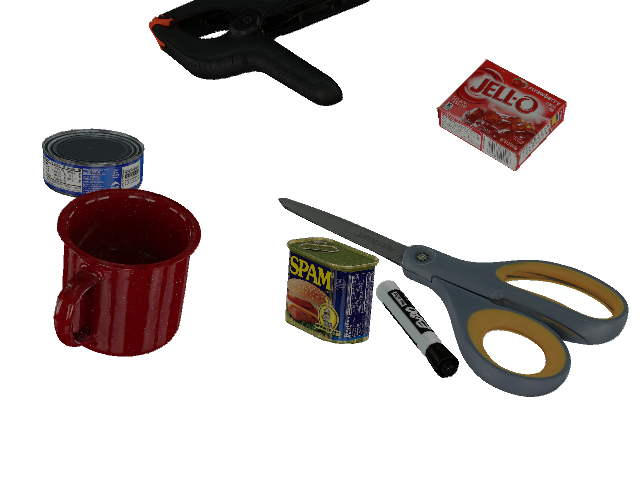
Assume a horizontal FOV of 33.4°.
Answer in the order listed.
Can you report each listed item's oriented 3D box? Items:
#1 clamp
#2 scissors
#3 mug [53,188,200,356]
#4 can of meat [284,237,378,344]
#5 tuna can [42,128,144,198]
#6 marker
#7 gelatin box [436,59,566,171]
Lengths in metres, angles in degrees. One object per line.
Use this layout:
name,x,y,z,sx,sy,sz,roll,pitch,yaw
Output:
clamp,-0.042,-0.160,0.798,0.172,0.120,0.039,14,-35,22
scissors,0.053,0.026,0.550,0.202,0.016,0.096,13,43,18
mug,-0.136,0.029,0.707,0.093,0.081,0.117,22,35,14
can of meat,0.008,0.050,1.074,0.057,0.084,0.102,-8,19,-37
tuna can,-0.195,-0.066,0.916,0.086,0.034,0.086,5,24,-2
marker,0.074,0.068,0.825,0.020,0.020,0.121,0,27,-22
gelatin box,0.160,-0.113,0.948,0.089,0.073,0.030,35,-22,26
